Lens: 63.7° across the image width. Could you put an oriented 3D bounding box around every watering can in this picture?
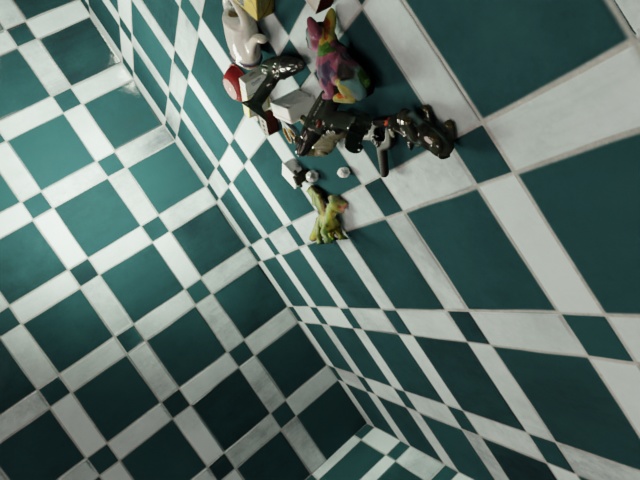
[{"bbox_3d":[-0.233,-0.636,1.626,0.219,0.104,0.354,84,160,-53],"label":"watering can"}]

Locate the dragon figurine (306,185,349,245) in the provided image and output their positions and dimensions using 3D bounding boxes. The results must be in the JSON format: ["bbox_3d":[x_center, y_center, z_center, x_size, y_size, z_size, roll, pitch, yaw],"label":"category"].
[{"bbox_3d":[0.006,-0.102,2.032,0.409,0.123,0.242,-2,103,65],"label":"dragon figurine"}]
